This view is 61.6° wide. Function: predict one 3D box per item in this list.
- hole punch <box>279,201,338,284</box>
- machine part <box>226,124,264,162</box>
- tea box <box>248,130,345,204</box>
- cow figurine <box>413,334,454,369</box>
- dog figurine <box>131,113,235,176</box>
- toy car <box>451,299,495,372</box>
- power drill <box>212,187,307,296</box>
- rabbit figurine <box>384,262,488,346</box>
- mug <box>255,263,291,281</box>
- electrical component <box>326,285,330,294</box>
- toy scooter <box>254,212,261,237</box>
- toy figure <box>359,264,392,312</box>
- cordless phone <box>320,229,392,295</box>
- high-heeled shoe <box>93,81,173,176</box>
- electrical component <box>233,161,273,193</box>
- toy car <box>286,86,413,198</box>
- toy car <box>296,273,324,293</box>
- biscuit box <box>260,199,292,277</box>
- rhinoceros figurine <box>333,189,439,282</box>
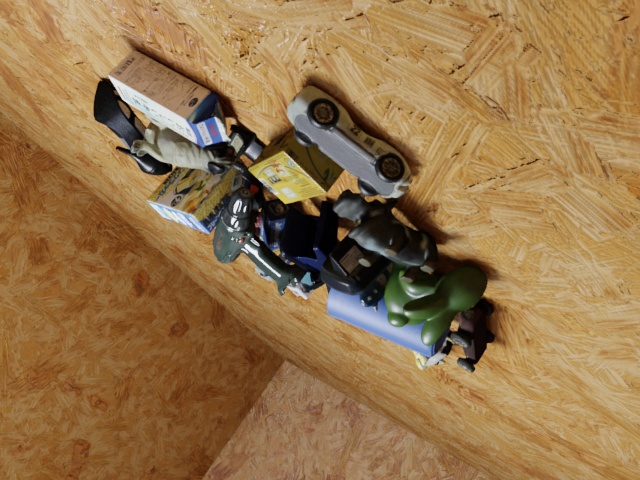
[{"bbox_3d":[-0.002,-0.003,1.027,0.092,0.142,0.115,-16,145,35],"label":"hole punch"},{"bbox_3d":[-0.115,-0.153,0.996,0.139,0.039,0.084,40,154,-5],"label":"machine part"},{"bbox_3d":[-0.040,-0.121,0.884,0.098,0.068,0.170,43,160,-20],"label":"tea box"},{"bbox_3d":[0.264,0.254,1.252,0.167,0.098,0.068,71,178,-67],"label":"cow figurine"},{"bbox_3d":[-0.269,-0.192,1.109,0.190,0.121,0.172,22,-162,-11],"label":"dog figurine"},{"bbox_3d":[0.286,0.181,1.009,0.053,0.089,0.202,26,161,29],"label":"toy car"},{"bbox_3d":[-0.118,0.013,1.070,0.207,0.086,0.232,33,143,-10],"label":"power drill"},{"bbox_3d":[0.189,0.086,0.894,0.170,0.159,0.121,-17,116,50],"label":"rabbit figurine"},{"bbox_3d":[-0.119,0.046,1.381,0.081,0.107,0.109,27,162,23],"label":"mug"},{"bbox_3d":[0.079,0.125,1.299,0.134,0.058,0.114,29,162,24],"label":"electrical component"},{"bbox_3d":[-0.147,-0.015,1.253,0.183,0.135,0.075,89,170,-64],"label":"toy scooter"},{"bbox_3d":[0.104,0.072,0.991,0.064,0.154,0.057,19,116,7],"label":"toy figure"},{"bbox_3d":[0.054,0.038,0.978,0.088,0.146,0.184,45,158,-3],"label":"cordless phone"},{"bbox_3d":[-0.417,-0.253,1.211,0.145,0.086,0.249,15,-135,-53],"label":"high-heeled shoe"},{"bbox_3d":[-0.125,-0.127,1.057,0.094,0.021,0.063,34,-162,-5],"label":"electrical component"},{"bbox_3d":[0.041,-0.129,0.741,0.201,0.056,0.073,37,156,-7],"label":"toy car"},{"bbox_3d":[-0.020,0.040,1.202,0.103,0.109,0.161,47,159,26],"label":"toy car"},{"bbox_3d":[-0.096,-0.004,1.169,0.202,0.063,0.059,101,152,-51],"label":"biscuit box"},{"bbox_3d":[0.107,-0.012,0.841,0.190,0.112,0.073,29,147,-17],"label":"rhinoceros figurine"}]
